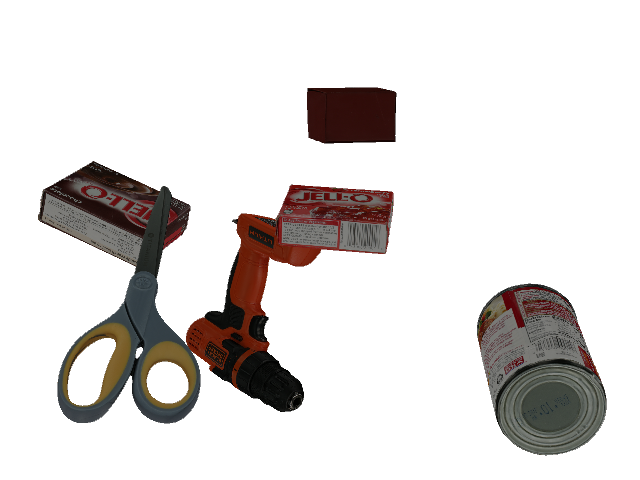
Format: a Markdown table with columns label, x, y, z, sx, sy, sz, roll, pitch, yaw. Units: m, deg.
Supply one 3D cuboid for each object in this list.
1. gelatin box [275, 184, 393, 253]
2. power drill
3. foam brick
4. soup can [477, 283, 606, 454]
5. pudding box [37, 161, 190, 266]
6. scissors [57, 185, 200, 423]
| label | x | y | z | sx | sy | sz | roll | pitch | yaw |
| --- | --- | --- | --- | --- | --- | --- | --- | --- | --- |
| gelatin box | 0.013 | -0.019 | 0.863 | 0.089 | 0.030 | 0.073 | 5 | 23 | 6 |
| power drill | -0.063 | 0.076 | 1.179 | 0.185 | 0.188 | 0.057 | 27 | 11 | 40 |
| foam brick | 0.031 | -0.125 | 1.067 | 0.078 | 0.051 | 0.053 | -3 | 14 | -20 |
| soup can | 0.139 | 0.080 | 0.678 | 0.068 | 0.068 | 0.102 | 0 | 24 | 2 |
| pudding box | -0.191 | -0.026 | 0.997 | 0.113 | 0.039 | 0.090 | 22 | 26 | 11 |
| scissors | -0.103 | 0.044 | 0.708 | 0.096 | 0.201 | 0.016 | 20 | -42 | 7 |
